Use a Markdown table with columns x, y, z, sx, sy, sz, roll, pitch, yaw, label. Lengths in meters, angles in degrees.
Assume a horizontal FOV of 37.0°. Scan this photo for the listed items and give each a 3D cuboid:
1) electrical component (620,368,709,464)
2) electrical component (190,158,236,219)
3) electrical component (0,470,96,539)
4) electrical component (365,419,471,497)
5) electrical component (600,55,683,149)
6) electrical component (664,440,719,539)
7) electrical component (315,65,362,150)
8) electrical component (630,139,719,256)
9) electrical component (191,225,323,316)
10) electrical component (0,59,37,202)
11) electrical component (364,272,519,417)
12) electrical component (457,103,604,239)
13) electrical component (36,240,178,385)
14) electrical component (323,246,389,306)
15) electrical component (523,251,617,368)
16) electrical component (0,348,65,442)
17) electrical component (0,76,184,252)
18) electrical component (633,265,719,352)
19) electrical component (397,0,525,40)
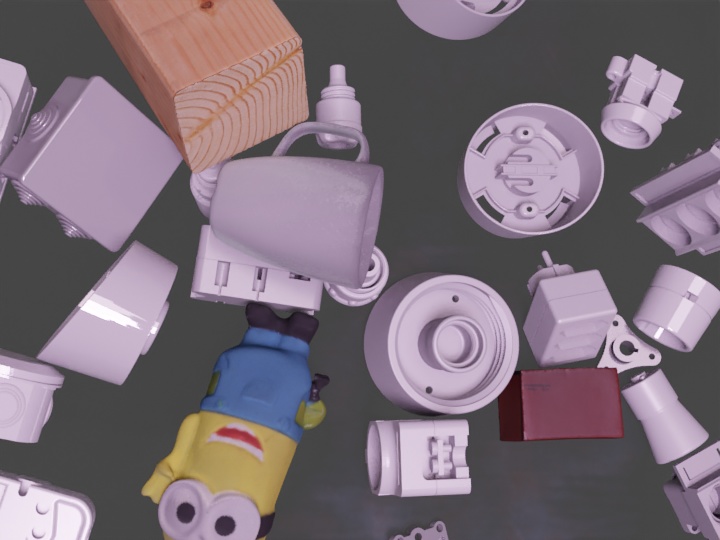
| x | y | z | sx | sy | sz | roll | pitch | yaw | label |
| --- | --- | --- | --- | --- | --- | --- | --- | --- | --- |
| 0.228 | 0.108 | 0.815 | 0.044 | 0.044 | 0.065 | -29 | 84 | -13 | electrical component |
| -0.100 | -0.063 | 0.760 | 0.040 | 0.078 | 0.040 | 0 | 72 | 1 | electrical component |
| -0.227 | 0.165 | 0.711 | 0.095 | 0.059 | 0.053 | 18 | 79 | -8 | electrical component |
| 0.037 | 0.130 | 0.750 | 0.056 | 0.089 | 0.050 | 0 | 82 | -11 | electrical component |
| 0.218 | -0.129 | 0.844 | 0.066 | 0.048 | 0.055 | 27 | 71 | -6 | electrical component |
| 0.263 | 0.172 | 0.801 | 0.042 | 0.064 | 0.081 | -25 | 87 | -12 | electrical component |
| -0.016 | -0.122 | 0.804 | 0.035 | 0.035 | 0.061 | 1 | 80 | -11 | electrical component |
| 0.267 | -0.059 | 0.804 | 0.079 | 0.121 | 0.063 | 40 | 75 | -3 | electrical component |
| -0.072 | -0.003 | 0.768 | 0.089 | 0.050 | 0.055 | 9 | 81 | -9 | electrical component |
| -0.302 | -0.061 | 0.727 | 0.105 | 0.060 | 0.186 | 16 | 80 | -8 | electrical component |
| 0.062 | 0.053 | 0.776 | 0.108 | 0.060 | 0.108 | 1 | 86 | -14 | electrical component |
| 0.124 | -0.072 | 0.808 | 0.099 | 0.064 | 0.099 | 2 | 82 | -10 | electrical component |
| -0.166 | 0.027 | 0.724 | 0.064 | 0.099 | 0.099 | 26 | 78 | -12 | electrical component |
| 0.000 | 0.000 | 0.775 | 0.048 | 0.062 | 0.048 | 1 | 82 | -11 | electrical component |
| 0.149 | 0.022 | 0.804 | 0.047 | 0.065 | 0.076 | -10 | 56 | -12 | electrical component |
| -0.241 | 0.079 | 0.711 | 0.080 | 0.080 | 0.051 | 17 | 85 | -8 | electrical component |
| -0.185 | -0.074 | 0.739 | 0.100 | 0.048 | 0.099 | 43 | 74 | -39 | electrical component |
| 0.242 | 0.030 | 0.822 | 0.055 | 0.055 | 0.047 | 33 | 81 | -5 | electrical component |
| 0.082 | -0.232 | 0.834 | 0.099 | 0.064 | 0.099 | 3 | 82 | -25 | electrical component |
